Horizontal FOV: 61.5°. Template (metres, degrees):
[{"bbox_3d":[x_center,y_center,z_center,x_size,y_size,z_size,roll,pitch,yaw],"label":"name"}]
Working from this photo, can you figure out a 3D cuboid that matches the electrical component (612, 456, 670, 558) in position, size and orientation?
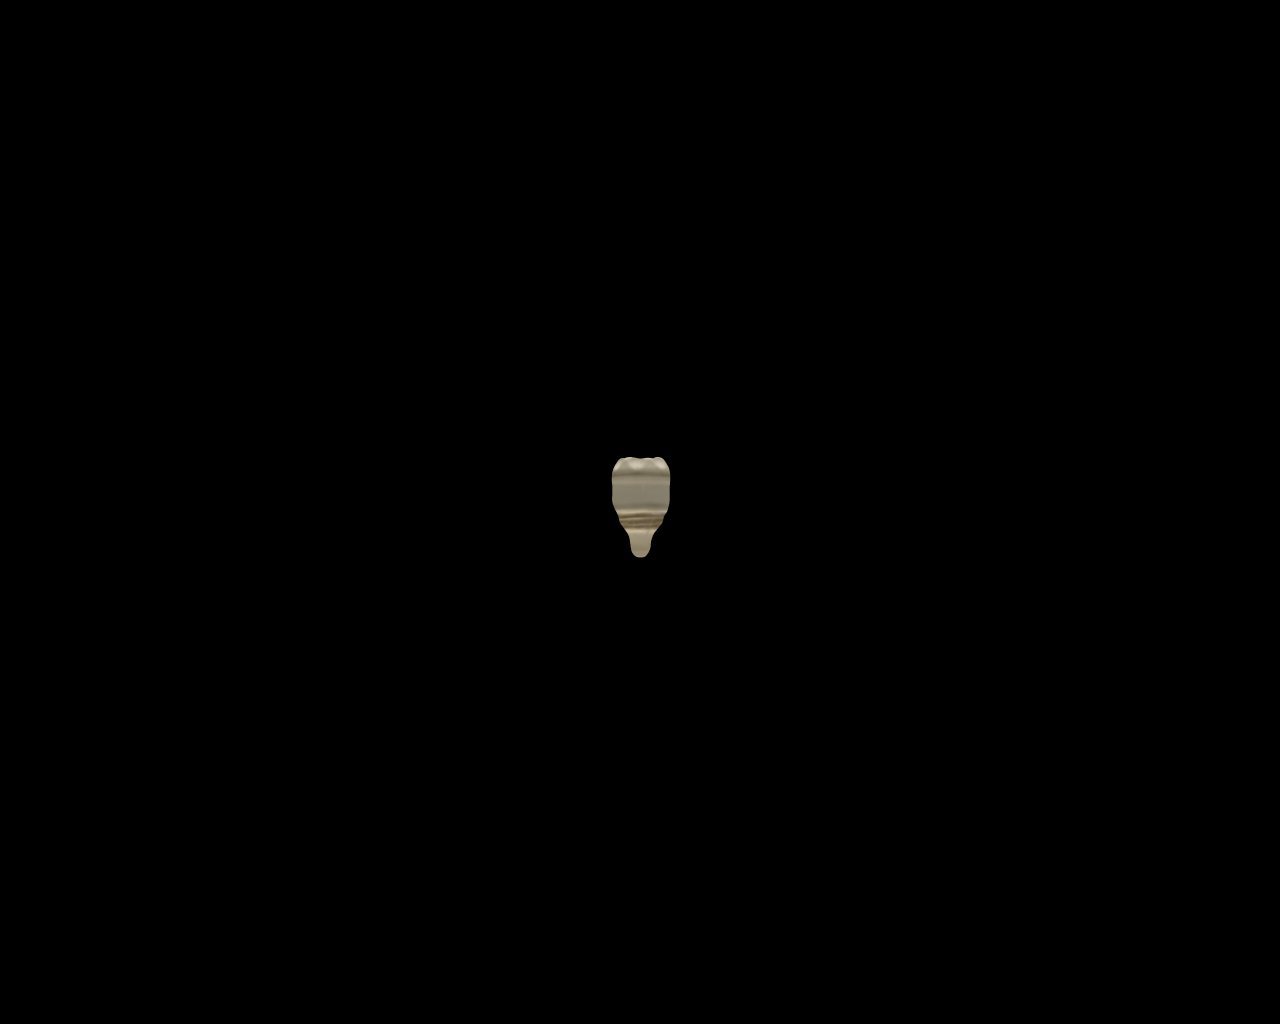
[{"bbox_3d":[0.001,-0.003,0.650,0.035,0.061,0.035,0,-2,0],"label":"electrical component"}]
